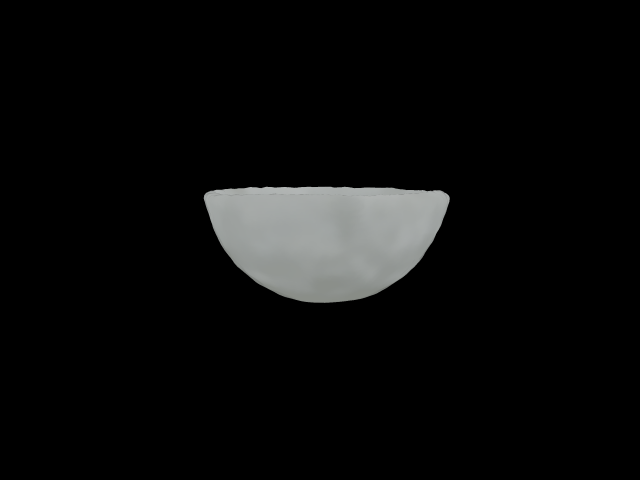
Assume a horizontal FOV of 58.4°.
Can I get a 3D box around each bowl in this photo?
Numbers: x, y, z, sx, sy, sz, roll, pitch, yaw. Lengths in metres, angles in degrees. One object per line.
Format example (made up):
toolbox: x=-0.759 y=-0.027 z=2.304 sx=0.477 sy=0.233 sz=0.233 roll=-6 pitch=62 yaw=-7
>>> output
bowl: x=0.004 y=0.001 z=0.400 sx=0.167 sy=0.075 sz=0.167 roll=0 pitch=7 yaw=0
